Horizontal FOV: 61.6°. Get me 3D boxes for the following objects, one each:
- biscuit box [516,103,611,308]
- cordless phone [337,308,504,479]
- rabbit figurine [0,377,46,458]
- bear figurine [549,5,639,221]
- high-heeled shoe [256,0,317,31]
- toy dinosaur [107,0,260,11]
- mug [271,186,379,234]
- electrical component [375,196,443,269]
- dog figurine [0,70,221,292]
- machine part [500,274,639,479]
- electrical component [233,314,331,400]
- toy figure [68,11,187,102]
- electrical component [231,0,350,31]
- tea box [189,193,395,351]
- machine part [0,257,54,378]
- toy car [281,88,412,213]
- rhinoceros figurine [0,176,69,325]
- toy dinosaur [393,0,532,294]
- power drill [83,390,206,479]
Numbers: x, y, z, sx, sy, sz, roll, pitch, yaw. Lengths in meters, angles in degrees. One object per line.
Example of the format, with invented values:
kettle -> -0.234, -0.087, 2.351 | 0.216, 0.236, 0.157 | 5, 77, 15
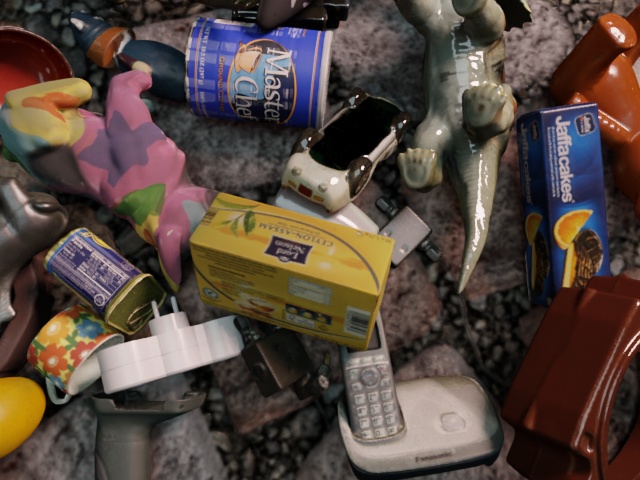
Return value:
biscuit box -> 0.244, -0.032, 0.541 | 0.063, 0.059, 0.202 | -8, 96, -3
cordless phone -> 0.085, 0.130, 0.525 | 0.147, 0.088, 0.184 | -8, 71, -3
rabbit figurine -> -0.325, 0.191, 0.467 | 0.122, 0.162, 0.173 | 35, 74, 17
bear figurine -> 0.336, -0.127, 0.560 | 0.120, 0.132, 0.196 | -23, 72, -28
high-heeled shoe -> 0.050, -0.283, 0.538 | 0.145, 0.086, 0.248 | 27, 78, 13
toy dinosaur -> -0.229, -0.345, 0.556 | 0.472, 0.198, 0.105 | 37, 83, 8
mug -> -0.001, -0.002, 0.550 | 0.107, 0.081, 0.109 | 25, 105, 6
electrical component -> 0.085, -0.001, 0.580 | 0.094, 0.021, 0.063 | 44, 81, 6
dog figurine -> -0.195, -0.047, 0.536 | 0.191, 0.108, 0.219 | -17, 82, -21
machine part -> 0.274, 0.149, 0.479 | 0.201, 0.087, 0.201 | 36, 76, -23
electrical component -> -0.033, 0.110, 0.532 | 0.045, 0.078, 0.102 | -35, 73, 28
toy figure -> -0.209, -0.203, 0.593 | 0.154, 0.064, 0.057 | 25, 90, 3
electrical component -> -0.031, -0.288, 0.619 | 0.134, 0.058, 0.115 | 2, 80, 0
tea box -> -0.025, 0.030, 0.493 | 0.170, 0.098, 0.068 | 17, 49, 9
machine part -> -0.363, 0.069, 0.537 | 0.179, 0.056, 0.179 | 1, 77, -2
toy car -> 0.033, -0.097, 0.547 | 0.074, 0.056, 0.202 | 30, 42, 10
rhinoceros figurine -> -0.314, 0.029, 0.489 | 0.112, 0.073, 0.190 | 38, 75, -6
toy dinosaur -> 0.155, -0.159, 0.559 | 0.131, 0.192, 0.404 | 5, 96, 35
power drill -> -0.152, 0.246, 0.499 | 0.232, 0.086, 0.207 | 3, 86, 2
